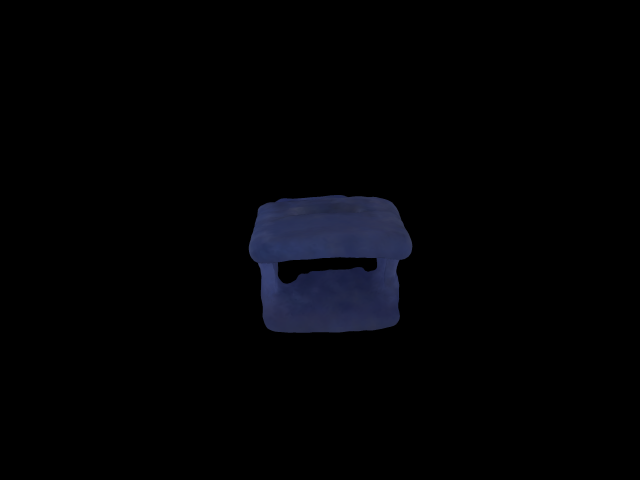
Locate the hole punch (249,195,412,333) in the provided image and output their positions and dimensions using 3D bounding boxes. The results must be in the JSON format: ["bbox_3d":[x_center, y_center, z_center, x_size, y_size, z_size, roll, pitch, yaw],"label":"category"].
[{"bbox_3d":[0.004,0.001,0.400,0.108,0.091,0.101,-2,47,-2],"label":"hole punch"}]
